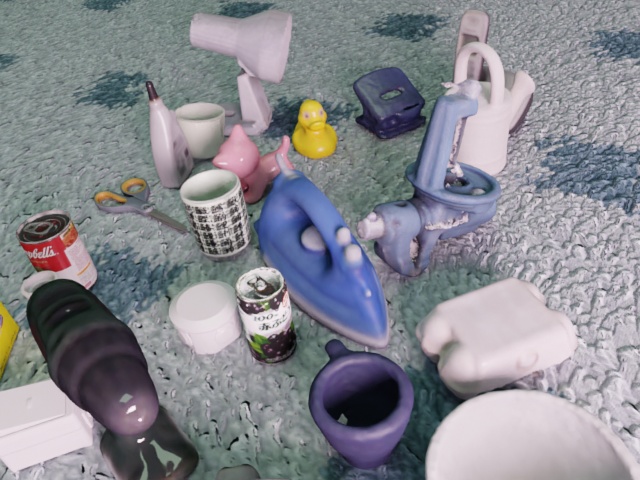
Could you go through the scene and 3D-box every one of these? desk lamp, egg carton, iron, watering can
[{"bbox_3d":[-0.138,-0.300,1.018,0.203,0.214,0.118,-1,40,9],"label":"desk lamp"},{"bbox_3d":[0.182,0.102,0.596,0.150,0.069,0.107,-19,41,-13],"label":"egg carton"},{"bbox_3d":[0.006,0.002,0.687,0.119,0.142,0.257,-24,42,-19],"label":"iron"},{"bbox_3d":[0.239,-0.202,0.855,0.100,0.194,0.173,27,51,35],"label":"watering can"}]

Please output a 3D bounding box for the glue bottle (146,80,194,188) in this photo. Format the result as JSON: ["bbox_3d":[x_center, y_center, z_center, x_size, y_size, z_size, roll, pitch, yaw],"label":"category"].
[{"bbox_3d":[-0.247,-0.173,0.914,0.037,0.173,0.078,2,40,12],"label":"glue bottle"}]

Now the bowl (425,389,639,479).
[{"bbox_3d":[0.168,0.210,0.464,0.167,0.075,0.167,-4,40,4],"label":"bowl"}]

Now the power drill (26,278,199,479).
[{"bbox_3d":[-0.178,0.137,0.502,0.076,0.209,0.228,-33,45,-27],"label":"power drill"}]

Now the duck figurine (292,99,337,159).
[{"bbox_3d":[-0.013,-0.199,0.977,0.077,0.086,0.104,-15,40,-8],"label":"duck figurine"}]

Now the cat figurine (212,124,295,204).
[{"bbox_3d":[-0.100,-0.122,0.873,0.128,0.118,0.067,-18,40,-12],"label":"cat figurine"}]

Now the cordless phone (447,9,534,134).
[{"bbox_3d":[0.280,-0.277,0.947,0.147,0.185,0.094,25,50,34],"label":"cordless phone"}]

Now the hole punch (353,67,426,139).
[{"bbox_3d":[0.124,-0.243,1.004,0.109,0.091,0.100,-25,42,-20],"label":"hole punch"}]

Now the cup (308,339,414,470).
[{"bbox_3d":[0.034,0.158,0.532,0.092,0.095,0.117,-19,41,-13],"label":"cup"}]

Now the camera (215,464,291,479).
[{"bbox_3d":[-0.020,0.239,0.439,0.137,0.101,0.143,-8,39,-1],"label":"camera"}]

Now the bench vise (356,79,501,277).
[{"bbox_3d":[0.142,-0.068,0.689,0.121,0.220,0.208,23,49,32],"label":"bench vise"}]
